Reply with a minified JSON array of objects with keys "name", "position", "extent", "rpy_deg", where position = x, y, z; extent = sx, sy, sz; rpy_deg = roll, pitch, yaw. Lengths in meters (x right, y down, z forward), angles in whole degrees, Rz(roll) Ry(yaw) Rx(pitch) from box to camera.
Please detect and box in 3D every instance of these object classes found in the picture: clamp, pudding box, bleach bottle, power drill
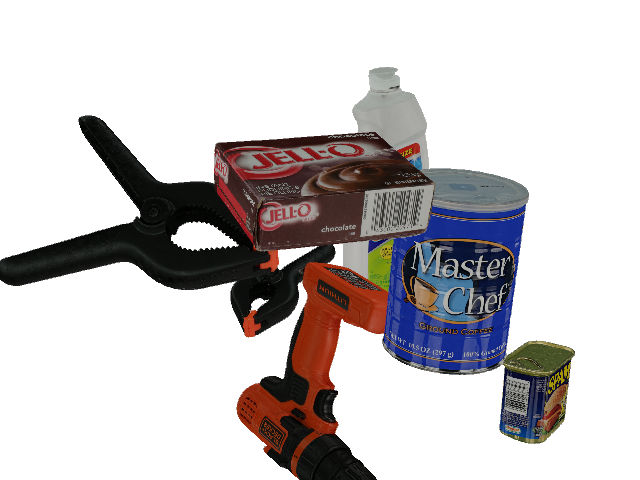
[{"name":"clamp","position":[-0.048,0.048,1.254],"extent":[0.120,0.039,0.171],"rpy_deg":[-3,40,10]},{"name":"pudding box","position":[0.000,-0.033,0.652],"extent":[0.113,0.039,0.090],"rpy_deg":[-4,28,-22]},{"name":"clamp","position":[-0.131,-0.022,0.842],"extent":[0.210,0.164,0.036],"rpy_deg":[9,-31,7]},{"name":"bleach bottle","position":[0.064,-0.053,1.112],"extent":[0.102,0.251,0.068],"rpy_deg":[-11,22,-15]},{"name":"power drill","position":[0.011,0.127,0.957],"extent":[0.057,0.188,0.185],"rpy_deg":[11,15,-46]}]

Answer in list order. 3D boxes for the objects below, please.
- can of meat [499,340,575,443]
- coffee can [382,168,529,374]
[{"name":"can of meat","position":[0.236,0.165,1.170],"extent":[0.058,0.084,0.101],"rpy_deg":[11,16,30]},{"name":"coffee can","position":[0.107,0.022,0.856],"extent":[0.103,0.140,0.103],"rpy_deg":[4,18,-1]}]
